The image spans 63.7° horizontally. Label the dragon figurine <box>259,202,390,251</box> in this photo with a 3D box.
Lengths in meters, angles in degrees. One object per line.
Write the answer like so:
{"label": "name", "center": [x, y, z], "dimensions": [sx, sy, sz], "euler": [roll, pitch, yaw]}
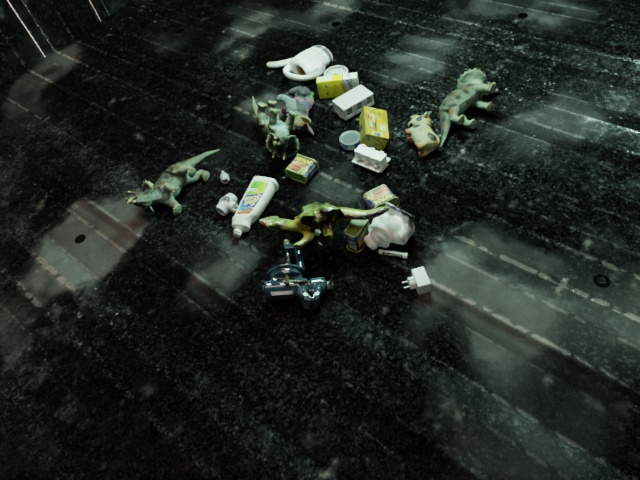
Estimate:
{"label": "dragon figurine", "center": [0.005, -0.085, 1.693], "dimensions": [0.411, 0.247, 0.120], "euler": [-13, -64, -5]}

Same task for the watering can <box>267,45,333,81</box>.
{"label": "watering can", "center": [-0.084, -0.818, 2.371], "dimensions": [0.226, 0.352, 0.101], "euler": [-37, -45, -18]}

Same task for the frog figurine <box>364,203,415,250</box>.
{"label": "frog figurine", "center": [0.224, -0.026, 1.668], "dimensions": [0.159, 0.138, 0.121], "euler": [-55, -19, 0]}
